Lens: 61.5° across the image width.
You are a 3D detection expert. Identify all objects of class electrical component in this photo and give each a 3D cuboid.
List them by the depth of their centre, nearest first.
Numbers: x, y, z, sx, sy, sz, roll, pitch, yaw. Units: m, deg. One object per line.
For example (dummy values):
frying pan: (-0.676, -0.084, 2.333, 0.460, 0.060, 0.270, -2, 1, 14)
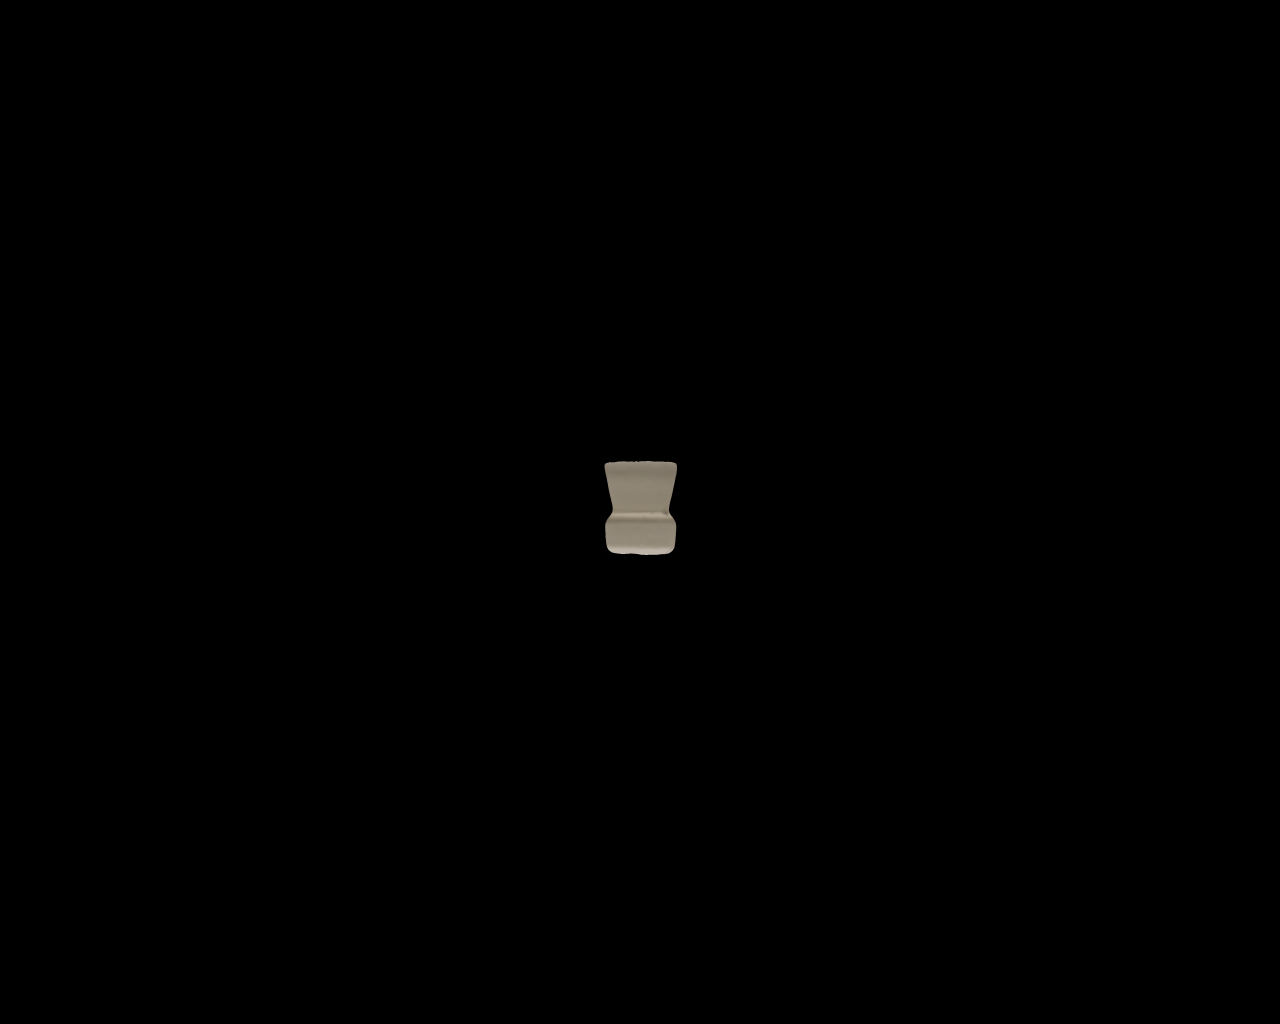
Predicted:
electrical component: (0.001, -0.003, 0.650, 0.045, 0.055, 0.045, 0, 0, 0)
